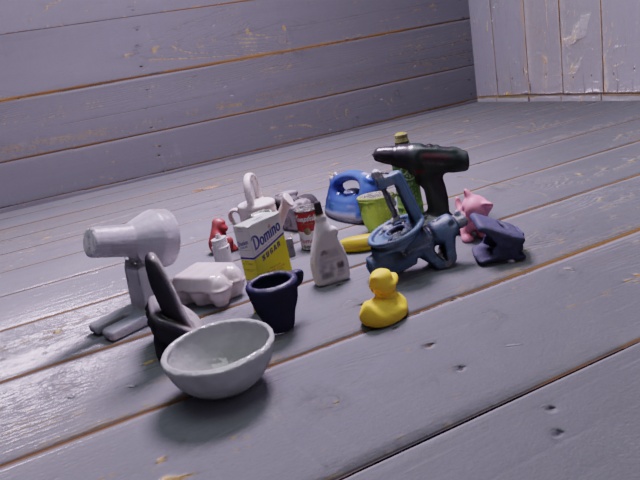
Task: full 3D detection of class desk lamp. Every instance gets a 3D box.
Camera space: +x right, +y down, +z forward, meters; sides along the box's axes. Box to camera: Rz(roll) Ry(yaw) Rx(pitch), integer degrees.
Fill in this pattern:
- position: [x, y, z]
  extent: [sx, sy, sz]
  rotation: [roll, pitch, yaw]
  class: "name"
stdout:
- position: [-0.370, 0.058, 1.138]
  extent: [0.117, 0.214, 0.204]
  rotation: [6, 23, 42]
  class: "desk lamp"

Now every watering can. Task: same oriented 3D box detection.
- position: [-0.155, -0.081, 1.487]
  extent: [0.173, 0.194, 0.100]
  rotation: [-13, 17, -7]
  class: "watering can"

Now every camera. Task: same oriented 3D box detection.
- position: [-0.061, -0.095, 1.632]
  extent: [0.137, 0.101, 0.142]
  rotation: [-24, 22, -38]
  class: "camera"

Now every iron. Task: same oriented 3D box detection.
- position: [0.086, -0.134, 1.602]
  extent: [0.119, 0.141, 0.257]
  rotation: [-23, 21, -36]
  class: "iron"

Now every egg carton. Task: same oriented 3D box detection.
- position: [-0.234, 0.092, 1.193]
  extent: [0.150, 0.069, 0.107]
  rotation: [-2, 19, 27]
  class: "egg carton"

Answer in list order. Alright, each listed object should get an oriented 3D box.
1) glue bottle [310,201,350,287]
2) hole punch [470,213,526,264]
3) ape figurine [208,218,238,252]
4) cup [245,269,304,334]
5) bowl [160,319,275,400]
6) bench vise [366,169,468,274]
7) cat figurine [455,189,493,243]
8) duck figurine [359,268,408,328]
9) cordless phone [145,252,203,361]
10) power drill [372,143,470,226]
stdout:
- position: [0.011, 0.004, 1.153]
  extent: [0.078, 0.173, 0.037]
  rotation: [-15, 18, -14]
  class: "glue bottle"
- position: [0.353, -0.011, 1.140]
  extent: [0.101, 0.091, 0.108]
  rotation: [-9, 17, 6]
  class: "hole punch"
- position: [-0.260, -0.014, 1.507]
  extent: [0.076, 0.092, 0.077]
  rotation: [-11, 17, 0]
  class: "ape figurine"
- position: [-0.068, 0.108, 1.003]
  extent: [0.091, 0.095, 0.118]
  rotation: [7, 24, 44]
  class: "cup"
- position: [-0.142, 0.184, 0.838]
  extent: [0.167, 0.075, 0.167]
  rotation: [-9, 17, 3]
  class: "bowl"
- position: [0.178, -0.045, 1.134]
  extent: [0.208, 0.220, 0.121]
  rotation: [-18, 19, -22]
  class: "bench vise"
- position: [0.332, -0.062, 1.268]
  extent: [0.067, 0.118, 0.127]
  rotation: [-14, 18, -10]
  class: "cat figurine"
- position: [0.103, 0.092, 0.967]
  extent: [0.077, 0.086, 0.105]
  rotation: [4, 22, 39]
  class: "duck figurine"
- position: [-0.263, 0.098, 0.994]
  extent: [0.094, 0.185, 0.147]
  rotation: [-17, 18, -20]
  class: "cordless phone"
- position: [0.255, -0.140, 1.411]
  extent: [0.229, 0.208, 0.075]
  rotation: [-8, 18, 8]
  class: "power drill"
